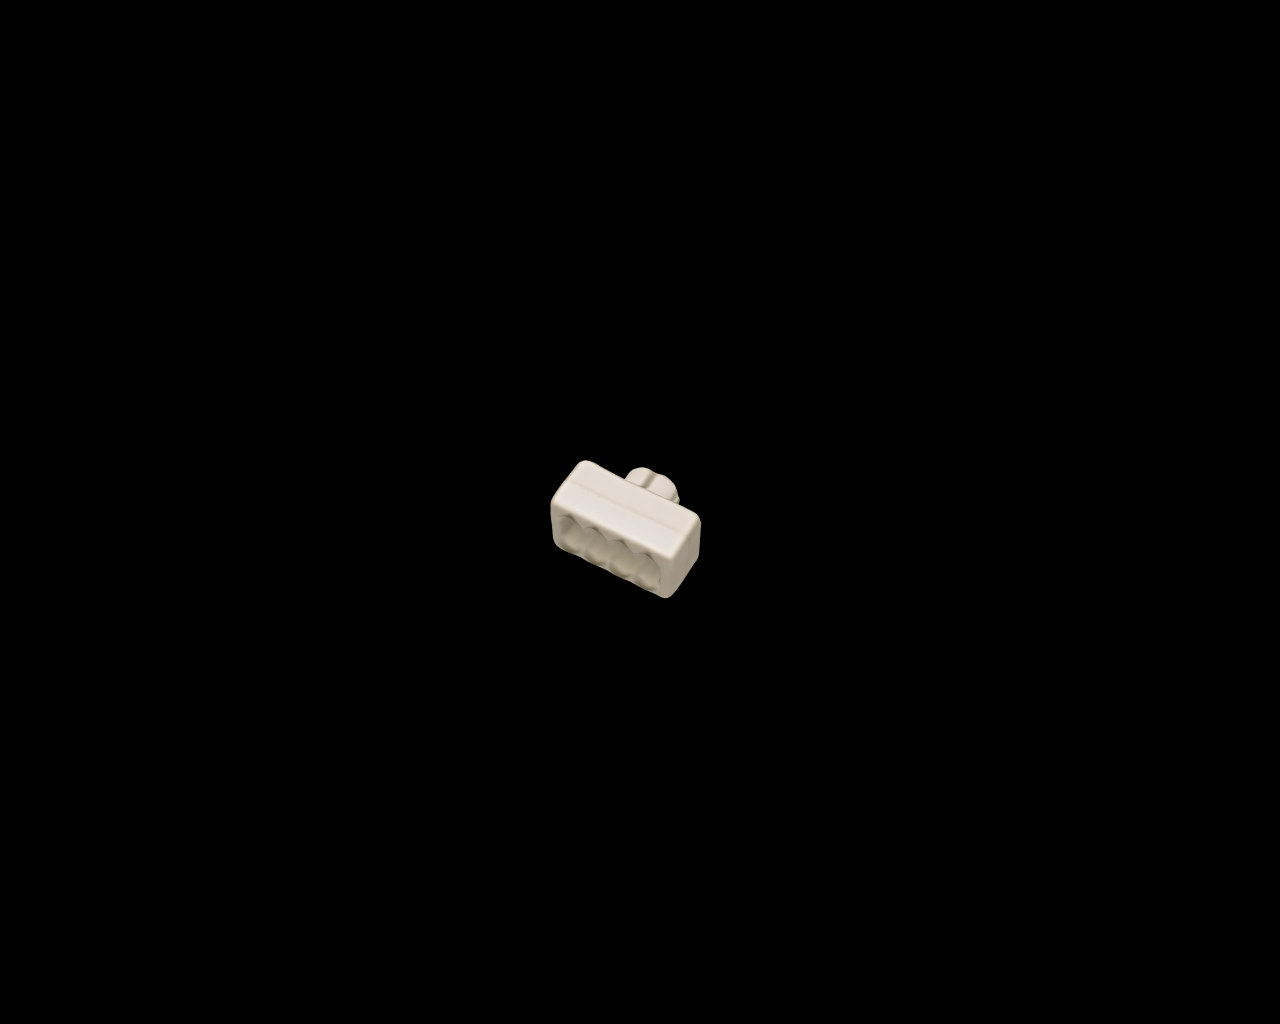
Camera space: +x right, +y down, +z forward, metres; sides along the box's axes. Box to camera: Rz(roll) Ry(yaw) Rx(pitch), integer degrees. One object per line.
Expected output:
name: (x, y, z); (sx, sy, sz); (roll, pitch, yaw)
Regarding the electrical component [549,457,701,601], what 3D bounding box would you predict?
electrical component: (0.001, -0.003, 0.650); (0.083, 0.076, 0.047); (26, -30, 17)
